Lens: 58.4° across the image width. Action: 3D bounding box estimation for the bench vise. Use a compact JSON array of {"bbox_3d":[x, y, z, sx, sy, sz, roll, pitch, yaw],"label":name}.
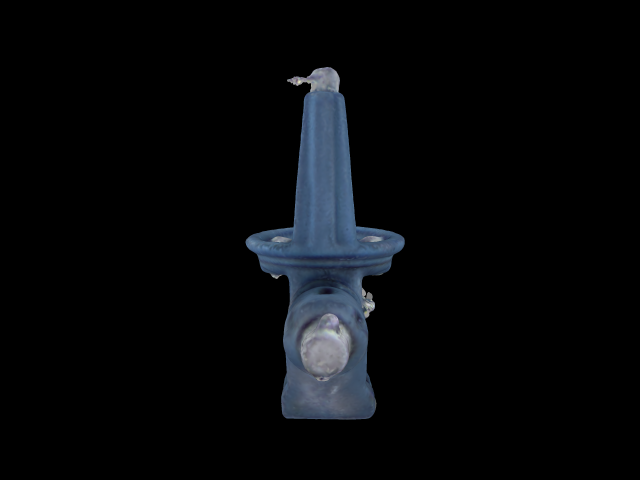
[{"bbox_3d":[0.015,0.000,0.403,0.122,0.220,0.207,-8,26,-16],"label":"bench vise"}]
